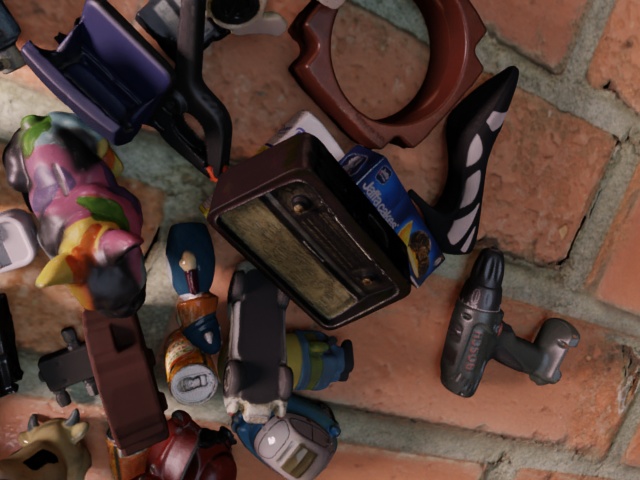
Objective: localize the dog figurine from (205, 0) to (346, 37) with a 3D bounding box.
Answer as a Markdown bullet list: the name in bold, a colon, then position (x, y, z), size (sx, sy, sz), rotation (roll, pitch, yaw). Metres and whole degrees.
- **dog figurine**: position (-0.068, -0.319, 0.546), size (0.172, 0.121, 0.190), rotation (-14, 67, -3)

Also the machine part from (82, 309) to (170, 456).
- **machine part**: position (-0.211, 0.139, 0.589), size (0.056, 0.179, 0.179), rotation (-16, 109, -18)

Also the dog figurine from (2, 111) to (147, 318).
- **dog figurine**: position (-0.227, -0.026, 0.509), size (0.108, 0.219, 0.191), rotation (-25, 112, -16)

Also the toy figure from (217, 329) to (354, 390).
- **toy figure**: position (-0.042, 0.156, 0.695), size (0.180, 0.089, 0.082), rotation (9, 96, -19)

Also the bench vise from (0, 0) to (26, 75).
- **bench vise**: position (-0.286, -0.273, 0.473), size (0.241, 0.129, 0.223), rotation (-26, 111, -4)

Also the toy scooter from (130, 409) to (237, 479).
- **toy scooter**: position (-0.162, 0.273, 0.669), size (0.183, 0.075, 0.135), rotation (20, 86, -57)

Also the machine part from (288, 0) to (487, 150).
- **machine part**: position (0.078, -0.225, 0.637), size (0.201, 0.087, 0.201), rotation (42, 88, -26)

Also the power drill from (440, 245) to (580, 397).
- **power drill**: position (0.291, 0.137, 0.817), size (0.207, 0.086, 0.232), rotation (15, 101, -27)

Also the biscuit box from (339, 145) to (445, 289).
- **biscuit box**: position (0.087, -0.026, 0.682), size (0.059, 0.063, 0.202), rotation (-45, 128, -7)

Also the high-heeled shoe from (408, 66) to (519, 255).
- **high-heeled shoe**: position (0.221, -0.097, 0.729), size (0.145, 0.086, 0.248), rotation (36, 95, -27)

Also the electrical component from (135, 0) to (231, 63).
- **electrical component**: position (-0.158, -0.244, 0.566), size (0.075, 0.048, 0.119), rotation (-46, 114, -4)

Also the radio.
- **radio**: position (-0.001, -0.002, 0.600), size (0.131, 0.073, 0.229), rotation (-26, 128, 24)

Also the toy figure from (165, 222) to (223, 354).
- **toy figure**: position (-0.145, 0.057, 0.626), size (0.058, 0.064, 0.154), rotation (-12, 82, 26)

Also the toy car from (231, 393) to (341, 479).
- **toy car**: position (-0.036, 0.268, 0.722), size (0.161, 0.103, 0.109), rotation (42, 87, -26)

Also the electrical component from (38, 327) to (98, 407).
- **electrical component**: position (-0.299, 0.150, 0.637), size (0.063, 0.021, 0.093), rotation (-18, 110, -14)

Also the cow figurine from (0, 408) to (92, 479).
- **cow figurine**: position (-0.315, 0.258, 0.581), size (0.086, 0.195, 0.127), rotation (-8, 80, 4)

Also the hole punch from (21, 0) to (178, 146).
- **hole punch**: position (-0.216, -0.147, 0.518), size (0.142, 0.116, 0.092), rotation (41, 61, -15)

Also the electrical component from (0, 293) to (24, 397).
- **electrical component**: position (-0.394, 0.110, 0.573), size (0.115, 0.058, 0.134), rotation (-10, 108, -19)

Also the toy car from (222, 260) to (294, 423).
- **toy car**: position (-0.073, 0.113, 0.629), size (0.073, 0.202, 0.056), rotation (11, 142, -20)
